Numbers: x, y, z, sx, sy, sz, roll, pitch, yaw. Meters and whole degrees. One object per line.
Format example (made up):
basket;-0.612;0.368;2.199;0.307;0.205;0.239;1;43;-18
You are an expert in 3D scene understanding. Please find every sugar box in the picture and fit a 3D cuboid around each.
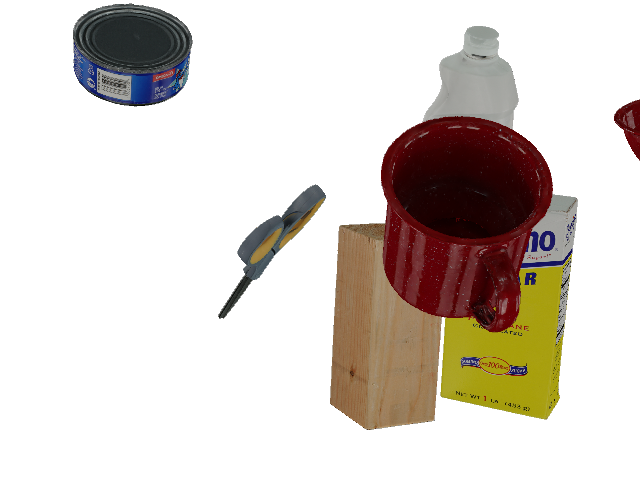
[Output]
sugar box;0.148;0.048;0.850;0.093;0.176;0.048;9;23;23

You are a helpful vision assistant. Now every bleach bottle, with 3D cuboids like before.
bleach bottle;0.128;-0.085;1.015;0.103;0.251;0.068;23;40;24

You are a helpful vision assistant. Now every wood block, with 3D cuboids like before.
wood block;0.072;0.090;1.168;0.090;0.206;0.091;-3;13;-27

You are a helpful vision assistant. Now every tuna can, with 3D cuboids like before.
tuna can;-0.138;-0.136;0.784;0.086;0.034;0.086;6;43;-6

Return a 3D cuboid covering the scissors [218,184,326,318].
scissors;-0.063;0.025;0.919;0.202;0.016;0.096;-49;-11;35

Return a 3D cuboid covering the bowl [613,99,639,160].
bowl;0.350;-0.089;0.971;0.162;0.055;0.162;-5;22;2

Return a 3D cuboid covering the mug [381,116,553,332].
mug;0.082;0.000;0.599;0.093;0.117;0.081;-16;-36;-13
